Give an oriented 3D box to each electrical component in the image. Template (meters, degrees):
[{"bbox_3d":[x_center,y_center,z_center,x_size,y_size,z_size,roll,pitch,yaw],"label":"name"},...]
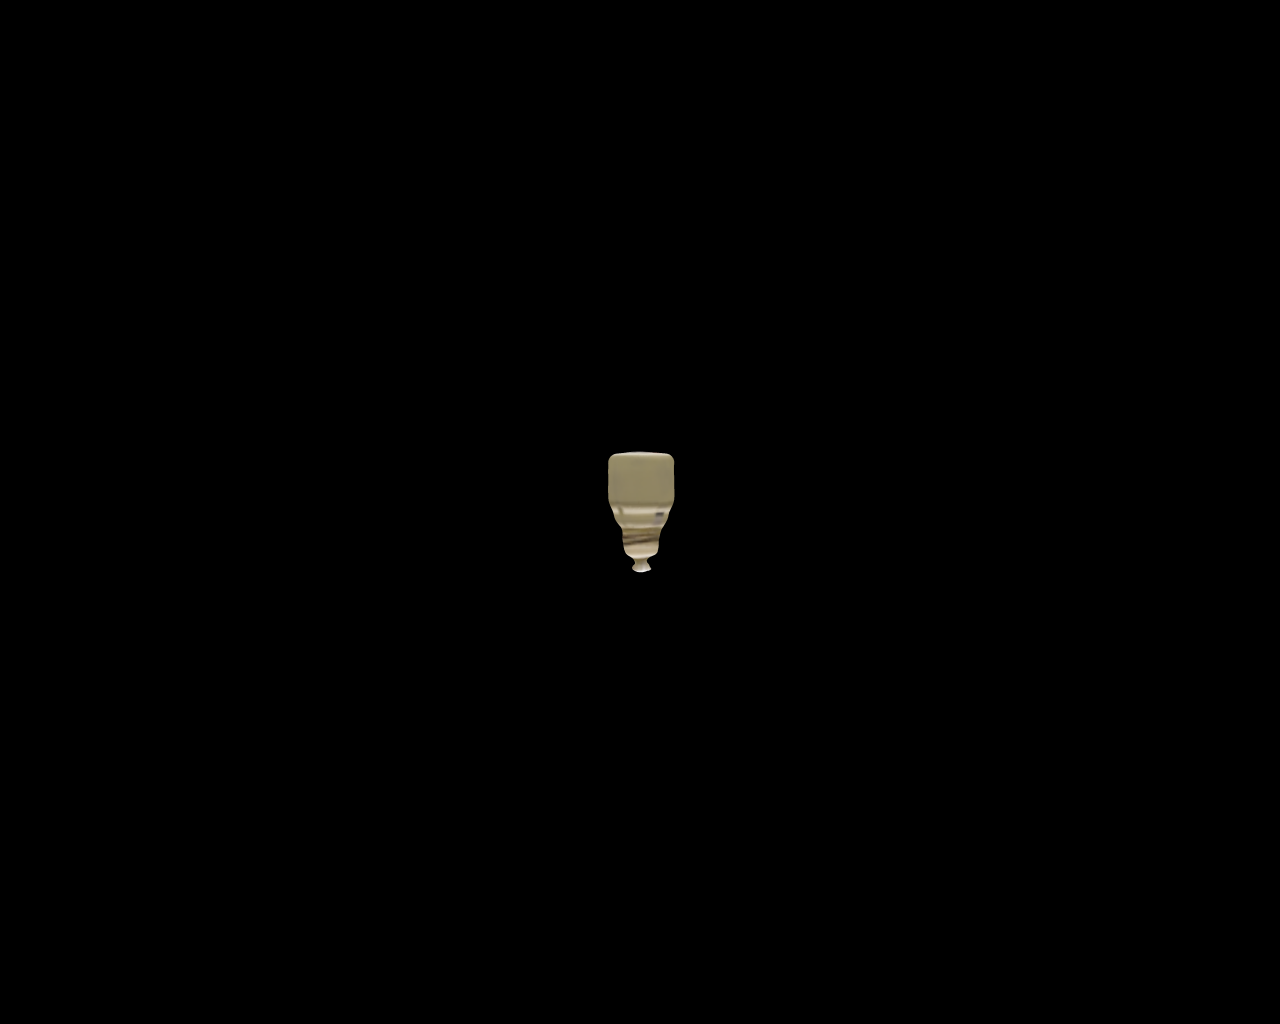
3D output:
[{"bbox_3d":[0.001,-0.003,0.650,0.040,0.078,0.040,0,2,0],"label":"electrical component"}]
